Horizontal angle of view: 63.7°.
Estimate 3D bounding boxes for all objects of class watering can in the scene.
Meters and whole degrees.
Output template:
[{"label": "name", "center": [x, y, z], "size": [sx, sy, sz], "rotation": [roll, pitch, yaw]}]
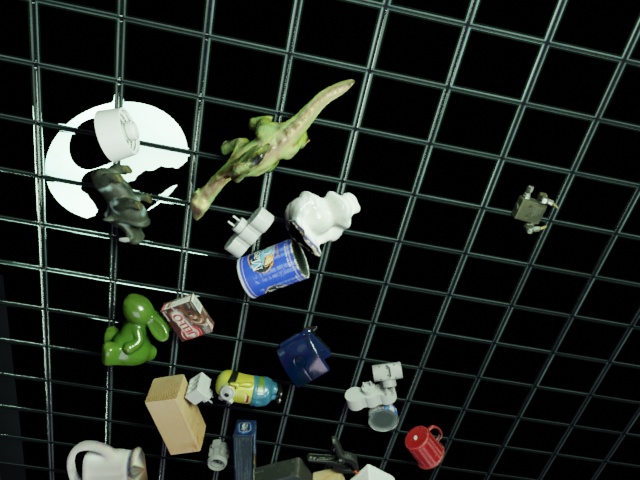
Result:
[{"label": "watering can", "center": [-0.625, 0.724, 1.539], "size": [0.224, 0.106, 0.341], "rotation": [-1, 117, -1]}]

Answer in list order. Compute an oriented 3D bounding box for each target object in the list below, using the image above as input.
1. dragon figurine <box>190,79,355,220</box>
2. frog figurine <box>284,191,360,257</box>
[{"label": "dragon figurine", "center": [-0.104, -0.175, 1.007], "size": [0.406, 0.247, 0.121], "rotation": [-35, 108, 19]}, {"label": "frog figurine", "center": [0.004, -0.058, 1.160], "size": [0.161, 0.122, 0.136], "rotation": [-46, 104, -18]}]
